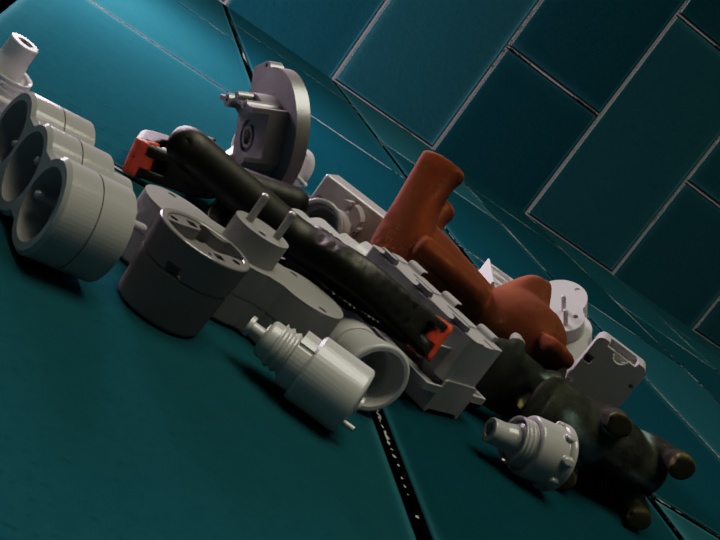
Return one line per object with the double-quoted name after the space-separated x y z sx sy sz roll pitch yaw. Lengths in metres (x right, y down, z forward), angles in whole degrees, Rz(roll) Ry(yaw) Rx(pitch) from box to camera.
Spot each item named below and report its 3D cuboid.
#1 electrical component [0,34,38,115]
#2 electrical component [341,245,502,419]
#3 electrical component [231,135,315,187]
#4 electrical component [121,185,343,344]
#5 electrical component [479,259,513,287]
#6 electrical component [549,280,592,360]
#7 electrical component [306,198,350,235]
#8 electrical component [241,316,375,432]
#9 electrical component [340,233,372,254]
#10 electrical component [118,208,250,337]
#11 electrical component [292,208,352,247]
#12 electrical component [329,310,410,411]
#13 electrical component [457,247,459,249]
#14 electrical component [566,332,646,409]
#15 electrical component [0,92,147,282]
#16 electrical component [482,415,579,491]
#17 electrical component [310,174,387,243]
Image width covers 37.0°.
-0.212 -0.108 0.625 0.048 0.062 0.048 39 14 -12 "electrical component"
0.038 0.040 0.765 0.079 0.063 0.121 22 18 -51 "electrical component"
-0.078 -0.106 1.065 0.077 0.044 0.079 25 16 -44 "electrical component"
-0.067 -0.010 0.629 0.138 0.073 0.052 34 12 -12 "electrical component"
0.125 0.037 1.037 0.079 0.063 0.121 35 11 -2 "electrical component"
0.192 0.057 1.011 0.138 0.052 0.073 -86 170 -48 "electrical component"
-0.031 -0.039 0.945 0.044 0.044 0.065 38 6 8 "electrical component"
-0.028 0.052 0.576 0.078 0.040 0.040 36 11 0 "electrical component"
0.000 0.000 0.867 0.081 0.043 0.043 39 12 15 "electrical component"
-0.094 0.002 0.567 0.055 0.047 0.055 35 11 -8 "electrical component"
-0.036 -0.017 0.829 0.043 0.043 0.081 22 18 -51 "electrical component"
-0.003 0.052 0.657 0.044 0.044 0.065 29 8 -30 "electrical component"
0.067 -0.010 1.075 0.045 0.055 0.045 35 11 -8 "electrical component"
0.200 0.102 0.923 0.050 0.089 0.056 38 11 10 "electrical component"
-0.146 -0.039 0.569 0.074 0.052 0.138 27 14 -38 "electrical component"
0.112 0.118 0.722 0.062 0.048 0.048 25 14 -19 "electrical component"
-0.013 -0.048 1.015 0.083 0.047 0.076 38 11 10 "electrical component"
